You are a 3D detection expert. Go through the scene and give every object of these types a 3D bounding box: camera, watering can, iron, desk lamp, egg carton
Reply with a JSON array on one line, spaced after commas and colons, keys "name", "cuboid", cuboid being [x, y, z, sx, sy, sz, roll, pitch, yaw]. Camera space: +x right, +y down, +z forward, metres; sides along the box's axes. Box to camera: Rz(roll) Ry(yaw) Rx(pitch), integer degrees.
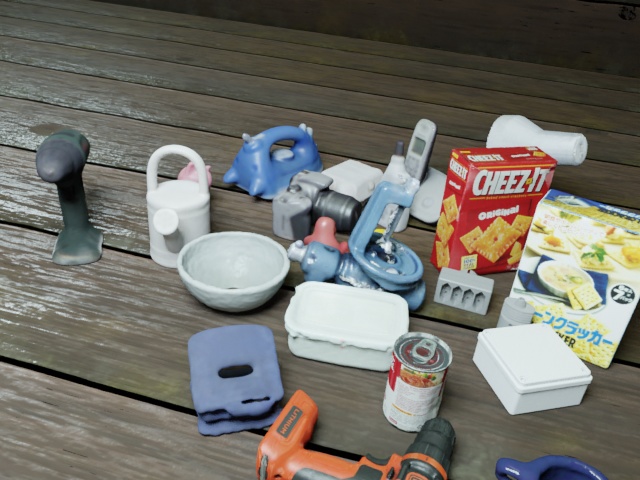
[{"name": "camera", "cuboid": [0.000, -0.064, 1.060, 0.136, 0.101, 0.143, 18, 33, 20]}, {"name": "watering can", "cuboid": [-0.225, -0.056, 0.917, 0.101, 0.194, 0.172, -8, 33, -21]}, {"name": "iron", "cuboid": [-0.076, -0.180, 1.202, 0.118, 0.141, 0.259, 27, 37, 32]}, {"name": "desk lamp", "cuboid": [0.420, -0.124, 1.120, 0.118, 0.214, 0.202, -22, 40, -38]}, {"name": "egg carton", "cuboid": [0.063, -0.111, 1.181, 0.107, 0.069, 0.151, 25, 36, 30]}]

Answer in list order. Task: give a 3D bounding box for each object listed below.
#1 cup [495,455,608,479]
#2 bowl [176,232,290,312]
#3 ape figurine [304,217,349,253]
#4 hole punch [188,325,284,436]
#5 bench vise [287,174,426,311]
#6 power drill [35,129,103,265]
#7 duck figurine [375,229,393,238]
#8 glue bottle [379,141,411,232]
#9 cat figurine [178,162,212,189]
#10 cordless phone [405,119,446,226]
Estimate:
[{"name": "cup", "cuboid": [0.217, 0.266, 0.548, 0.117, 0.095, 0.092, 21, 34, 25]}, {"name": "bowl", "cuboid": [-0.128, 0.057, 0.860, 0.167, 0.075, 0.167, 4, 31, -2]}, {"name": "ape figurine", "cuboid": [0.009, 0.003, 0.957, 0.077, 0.092, 0.076, 19, 33, 22]}, {"name": "hole punch", "cuboid": [-0.097, 0.162, 0.674, 0.109, 0.091, 0.101, -5, 32, -17]}, {"name": "bench vise", "cuboid": [0.063, 0.012, 0.827, 0.208, 0.220, 0.121, -5, 32, -16]}, {"name": "power drill", "cuboid": [-0.393, -0.071, 0.901, 0.076, 0.208, 0.229, -4, 32, -16]}, {"name": "duck figurine", "cuboid": [0.096, 0.026, 0.940, 0.077, 0.086, 0.104, 10, 31, 7]}, {"name": "glue bottle", "cuboid": [0.140, -0.104, 1.080, 0.077, 0.173, 0.037, 30, 39, 35]}, {"name": "cat figurine", "cuboid": [-0.249, -0.091, 1.048, 0.128, 0.118, 0.067, -17, 37, -32]}, {"name": "cordless phone", "cuboid": [0.218, -0.134, 1.132, 0.094, 0.185, 0.147, -19, 38, -34]}]
